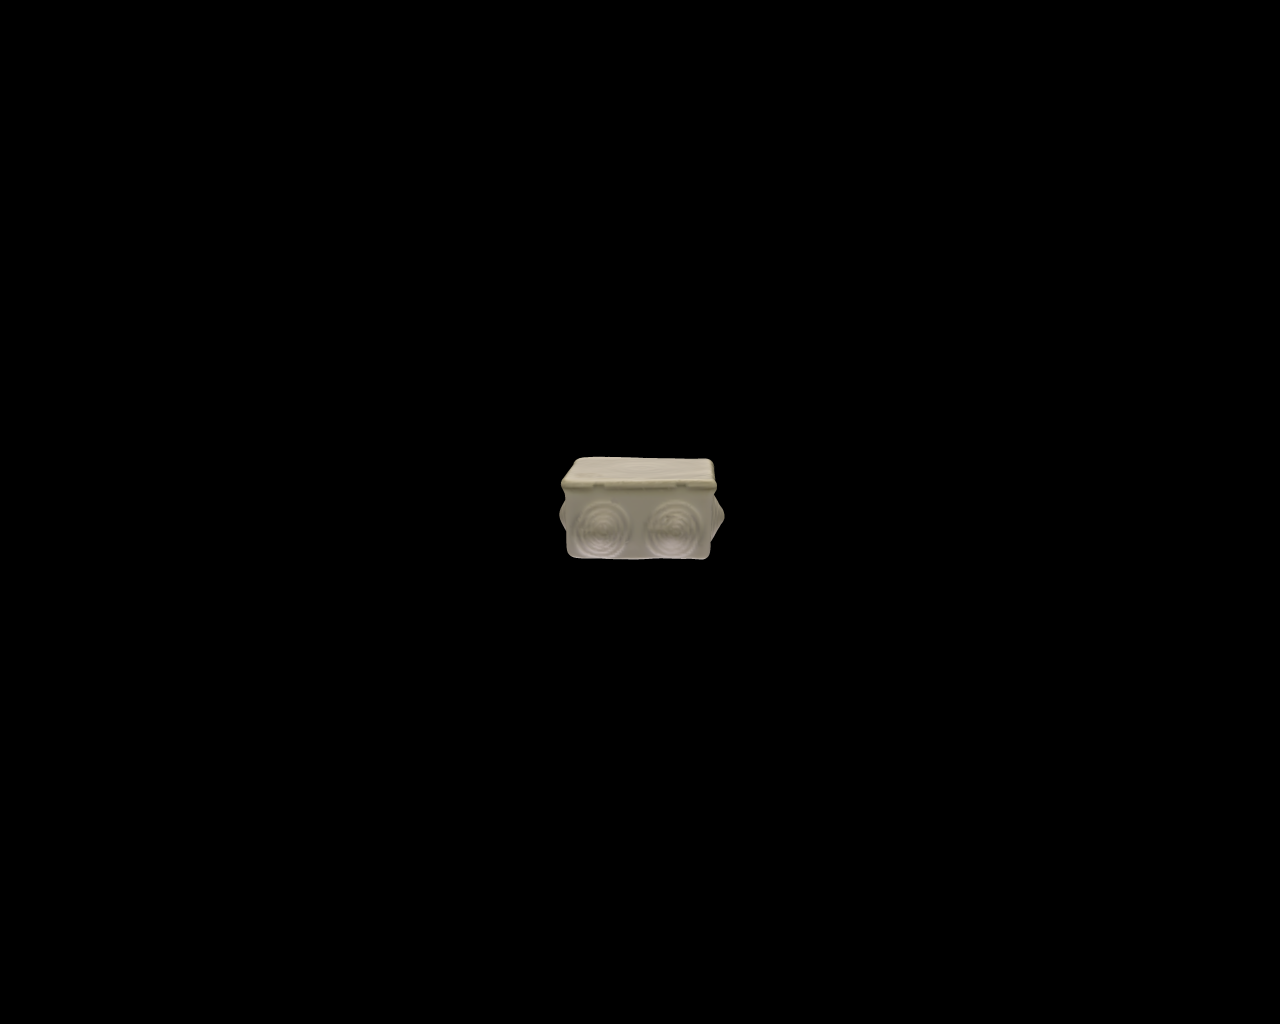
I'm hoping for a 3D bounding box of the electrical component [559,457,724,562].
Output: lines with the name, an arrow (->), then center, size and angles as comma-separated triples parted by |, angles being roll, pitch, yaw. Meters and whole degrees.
electrical component -> 0.001, -0.003, 0.650 | 0.100, 0.048, 0.100 | 0, 12, 2
